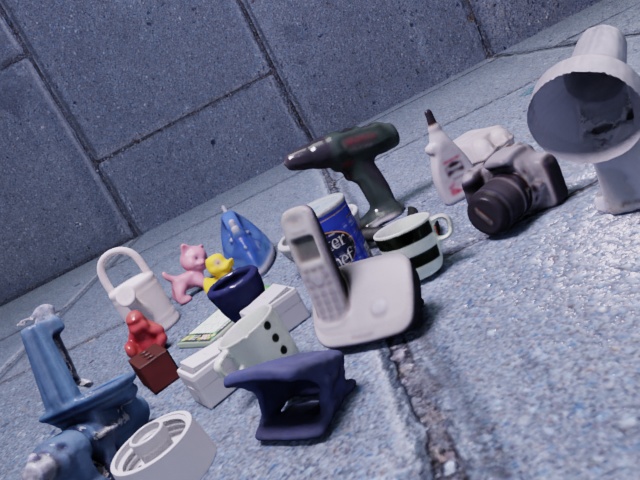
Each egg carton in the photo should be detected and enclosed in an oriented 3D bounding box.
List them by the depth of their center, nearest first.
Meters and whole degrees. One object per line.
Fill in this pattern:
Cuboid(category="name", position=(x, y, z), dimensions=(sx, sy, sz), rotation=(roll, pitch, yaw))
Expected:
Cuboid(category="egg carton", position=(0.316, -0.179, 1.160), dimensions=(0.107, 0.069, 0.150), rotation=(-33, 16, -20))

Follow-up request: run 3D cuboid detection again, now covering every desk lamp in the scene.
Cuboid(category="desk lamp", position=(0.346, -0.139, 0.684), dimensions=(0.117, 0.214, 0.204), rotation=(-13, 21, 43))

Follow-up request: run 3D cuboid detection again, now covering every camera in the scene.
Cuboid(category="camera", position=(0.259, -0.073, 0.836), dimensions=(0.137, 0.101, 0.142), rotation=(-37, 17, -32))

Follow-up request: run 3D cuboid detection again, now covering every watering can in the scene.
Cuboid(category="watering can", position=(-0.376, 0.104, 1.170), dimensions=(0.101, 0.194, 0.172), rotation=(-35, 17, -27))

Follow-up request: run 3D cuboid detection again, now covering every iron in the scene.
Cuboid(category="iron", position=(-0.179, -0.005, 1.296), dimensions=(0.119, 0.141, 0.258), rotation=(-29, 15, -8))

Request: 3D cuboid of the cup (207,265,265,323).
Cuboid(category="cup", position=(-0.123, 0.098, 0.940), dimensions=(0.091, 0.095, 0.117), rotation=(-26, 15, 5))

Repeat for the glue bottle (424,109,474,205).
Cuboid(category="glue bottle", position=(0.225, -0.154, 1.029), dimensions=(0.078, 0.173, 0.037), rotation=(-30, 15, -11))

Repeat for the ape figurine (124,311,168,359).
Cuboid(category="ape figurine", position=(-0.326, 0.172, 1.051), dimensions=(0.078, 0.092, 0.076), rotation=(-26, 15, 4))

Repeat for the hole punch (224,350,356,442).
Cuboid(category="hole punch", position=(-0.033, 0.150, 0.611), dimensions=(0.108, 0.091, 0.101), rotation=(-17, 18, 35))

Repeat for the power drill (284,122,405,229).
Cuboid(category="power drill", position=(0.069, -0.124, 1.130), dimensions=(0.230, 0.208, 0.075), rotation=(-30, 15, -9))

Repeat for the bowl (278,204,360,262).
Cuboid(category="bowl", position=(0.010, 0.004, 1.066), dimensions=(0.167, 0.075, 0.167), rotation=(-25, 15, 8))

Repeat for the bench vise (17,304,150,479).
Cuboid(category="bench vise", position=(-0.289, 0.188, 0.679), dimensions=(0.121, 0.220, 0.207), rotation=(-29, 15, -8))

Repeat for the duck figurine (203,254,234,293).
Cuboid(category="duck figurine", position=(-0.210, 0.071, 1.204), dimensions=(0.104, 0.086, 0.078), rotation=(-19, 17, 30))

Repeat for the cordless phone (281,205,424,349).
Cuboid(category="cordless phone", position=(0.035, 0.035, 0.698), dimensions=(0.147, 0.185, 0.094), rotation=(-19, 17, 30))

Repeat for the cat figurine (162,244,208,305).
Cuboid(category="cat figurine", position=(-0.302, 0.067, 1.317), dimensions=(0.128, 0.118, 0.067), rotation=(-35, 17, -27))
